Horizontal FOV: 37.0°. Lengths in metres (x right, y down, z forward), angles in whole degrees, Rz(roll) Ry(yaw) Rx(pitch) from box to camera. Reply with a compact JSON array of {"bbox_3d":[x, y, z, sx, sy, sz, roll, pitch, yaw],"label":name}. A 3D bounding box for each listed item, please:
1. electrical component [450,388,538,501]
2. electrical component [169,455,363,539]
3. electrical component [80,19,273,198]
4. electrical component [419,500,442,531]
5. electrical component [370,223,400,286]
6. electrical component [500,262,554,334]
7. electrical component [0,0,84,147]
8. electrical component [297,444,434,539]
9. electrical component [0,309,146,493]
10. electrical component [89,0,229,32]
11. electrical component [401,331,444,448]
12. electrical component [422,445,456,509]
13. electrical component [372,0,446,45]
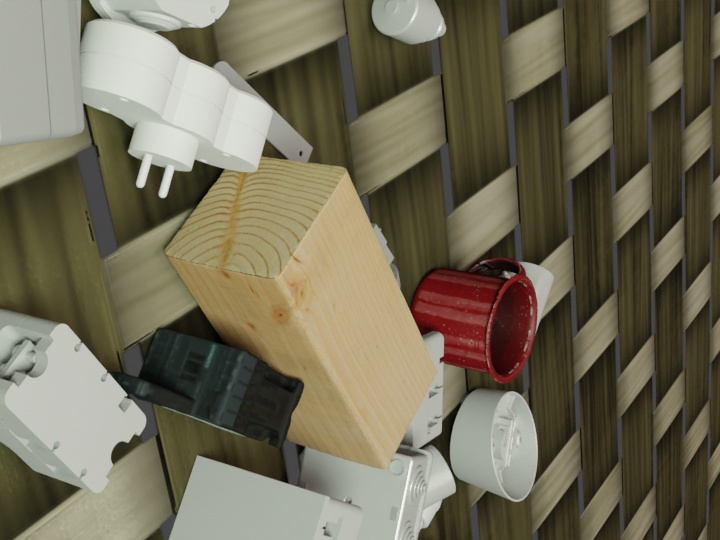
[{"bbox_3d":[0.129,0.162,1.016,0.099,0.064,0.099,-19,113,-53],"label":"electrical component"},{"bbox_3d":[-0.077,0.226,0.684,0.060,0.105,0.186,34,70,-54],"label":"electrical component"},{"bbox_3d":[-0.108,-0.078,0.607,0.138,0.052,0.073,25,77,-56],"label":"electrical component"},{"bbox_3d":[0.044,0.212,0.928,0.061,0.035,0.035,-54,139,-30],"label":"electrical component"},{"bbox_3d":[0.000,0.000,0.798,0.066,0.048,0.055,-58,134,-30],"label":"electrical component"},{"bbox_3d":[0.147,0.028,1.026,0.079,0.044,0.077,45,61,-51],"label":"electrical component"},{"bbox_3d":[-0.168,-0.109,0.500,0.061,0.062,0.096,-20,115,-53],"label":"electrical component"},{"bbox_3d":[-0.001,0.168,0.791,0.048,0.100,0.099,21,80,-69],"label":"electrical component"},{"bbox_3d":[-0.164,0.067,0.557,0.050,0.056,0.089,-59,141,-29],"label":"electrical component"},{"bbox_3d":[-0.109,-0.169,0.584,0.080,0.051,0.080,-20,114,-53],"label":"electrical component"},{"bbox_3d":[0.032,0.096,0.864,0.056,0.050,0.089,-20,115,-54],"label":"electrical component"},{"bbox_3d":[0.031,0.182,0.880,0.077,0.044,0.079,-25,165,-15],"label":"electrical component"},{"bbox_3d":[0.042,-0.191,0.815,0.078,0.040,0.040,4,95,-57],"label":"electrical component"}]
